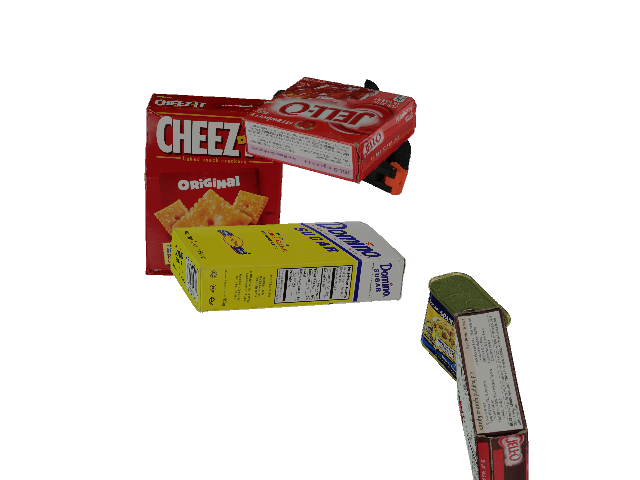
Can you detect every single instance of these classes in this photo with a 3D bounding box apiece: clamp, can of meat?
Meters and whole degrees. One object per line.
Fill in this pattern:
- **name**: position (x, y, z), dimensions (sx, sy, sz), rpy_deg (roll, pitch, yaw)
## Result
- **clamp**: position (0.027, -0.105, 1.049), dimensions (0.120, 0.039, 0.171), rpy_deg (-9, 40, -16)
- **can of meat**: position (0.158, 0.099, 1.184), dimensions (0.057, 0.084, 0.102), rpy_deg (-13, 40, -26)

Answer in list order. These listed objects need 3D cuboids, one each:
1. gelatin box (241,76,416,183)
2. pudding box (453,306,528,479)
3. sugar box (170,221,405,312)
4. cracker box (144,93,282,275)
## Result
- **gelatin box**: position (0.006, -0.074, 0.688), dimensions (0.089, 0.030, 0.073), rpy_deg (16, 38, 30)
- **pudding box**: position (0.118, 0.116, 0.734), dimensions (0.039, 0.090, 0.113), rpy_deg (-7, 42, 2)
- **sugar box**: position (-0.028, 0.019, 0.887), dimensions (0.176, 0.048, 0.093), rpy_deg (-5, 23, -21)
- **cracker box**: position (-0.128, -0.062, 1.291), dimensions (0.164, 0.214, 0.072), rpy_deg (3, 22, -3)
